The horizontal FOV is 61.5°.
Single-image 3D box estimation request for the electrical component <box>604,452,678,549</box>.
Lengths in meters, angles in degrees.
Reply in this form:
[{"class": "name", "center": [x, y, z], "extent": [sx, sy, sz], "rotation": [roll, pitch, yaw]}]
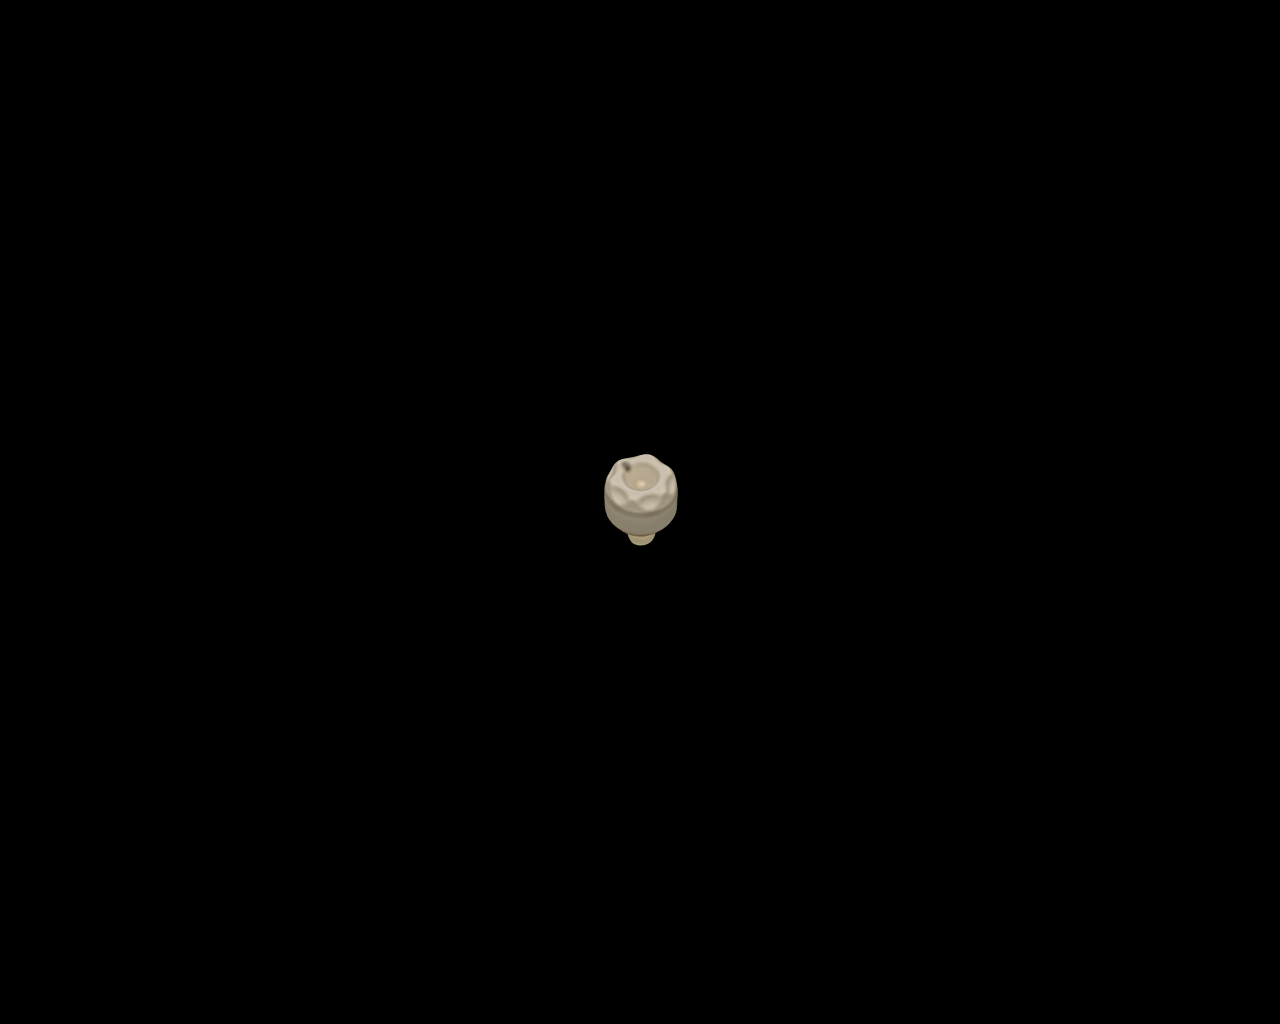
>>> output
[{"class": "electrical component", "center": [0.001, -0.003, 0.650], "extent": [0.043, 0.043, 0.062], "rotation": [0, -39, 0]}]
